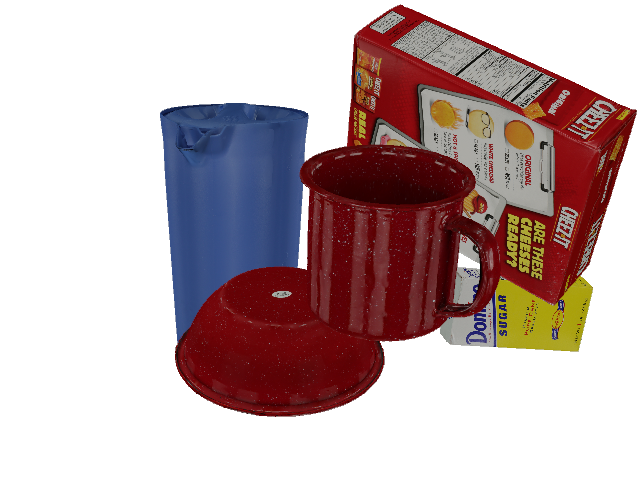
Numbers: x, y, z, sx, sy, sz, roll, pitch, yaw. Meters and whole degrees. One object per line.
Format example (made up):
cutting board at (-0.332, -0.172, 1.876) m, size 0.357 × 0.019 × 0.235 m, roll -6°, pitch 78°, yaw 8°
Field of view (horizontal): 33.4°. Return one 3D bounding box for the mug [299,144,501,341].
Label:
mug at (0.044, 0.005, 0.571) m, size 0.117 × 0.081 × 0.093 m, roll 19°, pitch 29°, yaw 32°

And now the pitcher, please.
pitcher at (-0.074, -0.006, 0.994) m, size 0.149 × 0.243 × 0.145 m, roll -4°, pitch 16°, yaw -20°

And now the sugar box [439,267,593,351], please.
sugar box at (0.245, 0.087, 1.338) m, size 0.176 × 0.093 × 0.048 m, roll 3°, pitch 19°, yaw -14°

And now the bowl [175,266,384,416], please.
bowl at (-0.030, 0.065, 0.811) m, size 0.162 × 0.055 × 0.162 m, roll 2°, pitch 27°, yaw -1°

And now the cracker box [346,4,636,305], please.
cracker box at (0.124, -0.070, 0.846) m, size 0.214 × 0.164 × 0.072 m, roll 30°, pitch 51°, yaw 24°
